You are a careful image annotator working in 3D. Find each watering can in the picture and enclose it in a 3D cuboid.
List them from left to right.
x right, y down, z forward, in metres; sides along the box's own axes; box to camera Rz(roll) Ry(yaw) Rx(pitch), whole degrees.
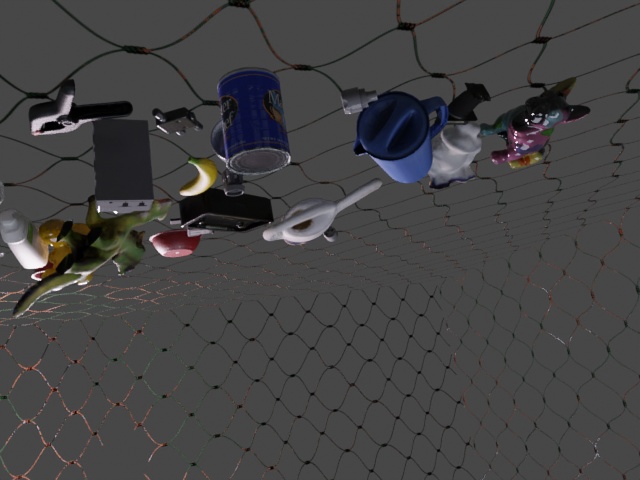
[{"bbox_3d":[0.004,-0.072,1.436,0.349,0.104,0.223,-24,175,-8],"label":"watering can"}]

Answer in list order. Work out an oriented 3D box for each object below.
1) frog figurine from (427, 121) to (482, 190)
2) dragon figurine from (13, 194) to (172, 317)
[{"bbox_3d":[0.295,-0.209,1.160,0.137,0.126,0.155,-2,129,3],"label":"frog figurine"},{"bbox_3d":[-0.519,0.039,1.248,0.410,0.124,0.240,-48,153,1],"label":"dragon figurine"}]
